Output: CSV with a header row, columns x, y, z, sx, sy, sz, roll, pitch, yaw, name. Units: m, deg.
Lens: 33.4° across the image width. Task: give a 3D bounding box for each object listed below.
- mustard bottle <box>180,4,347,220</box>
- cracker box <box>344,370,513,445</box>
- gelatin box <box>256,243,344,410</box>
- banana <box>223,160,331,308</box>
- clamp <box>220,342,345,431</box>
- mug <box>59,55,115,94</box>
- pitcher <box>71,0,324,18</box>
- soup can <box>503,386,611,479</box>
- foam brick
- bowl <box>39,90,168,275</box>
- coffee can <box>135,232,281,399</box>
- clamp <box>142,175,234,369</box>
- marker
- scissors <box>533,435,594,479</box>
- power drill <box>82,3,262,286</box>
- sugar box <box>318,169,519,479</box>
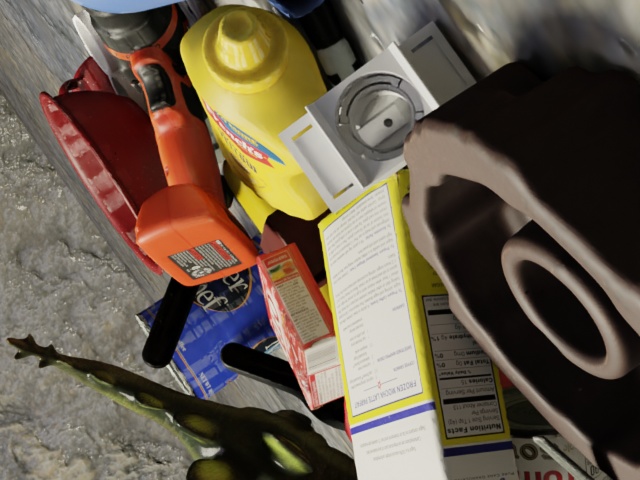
x,y,z,sx,sy,sz,roll,pitch,yaw,name
-0.031,-0.074,0.572,0.096,0.058,0.191,48,173,12,mustard bottle
0.086,0.137,0.698,0.164,0.072,0.214,50,165,23,cracker box
-0.011,0.056,0.676,0.089,0.030,0.073,84,162,-57,gelatin box
-0.021,0.010,0.809,0.198,0.037,0.070,61,149,12,banana
-0.004,0.128,0.934,0.120,0.039,0.171,-6,138,41,clamp
-0.173,-0.117,0.924,0.081,0.117,0.093,55,130,26,mug
-0.080,-0.168,0.446,0.243,0.144,0.149,-158,75,-72,pitcher
0.113,0.129,0.528,0.069,0.068,0.102,-160,61,-68,soup can
-0.005,0.001,0.736,0.053,0.051,0.078,55,167,8,foam brick
-0.143,-0.054,0.802,0.162,0.055,0.162,51,165,19,bowl
-0.085,0.073,0.991,0.103,0.140,0.103,52,166,18,coffee can
-0.098,-0.008,0.915,0.036,0.165,0.210,22,-151,-6,clamp
0.019,-0.073,0.547,0.121,0.020,0.020,62,165,-24,marker
0.144,0.129,0.483,0.201,0.016,0.096,42,-179,-18,scissors
-0.097,-0.077,0.675,0.184,0.057,0.188,51,-157,-65,power drill
0.046,0.061,0.519,0.093,0.048,0.176,144,119,-62,sugar box
